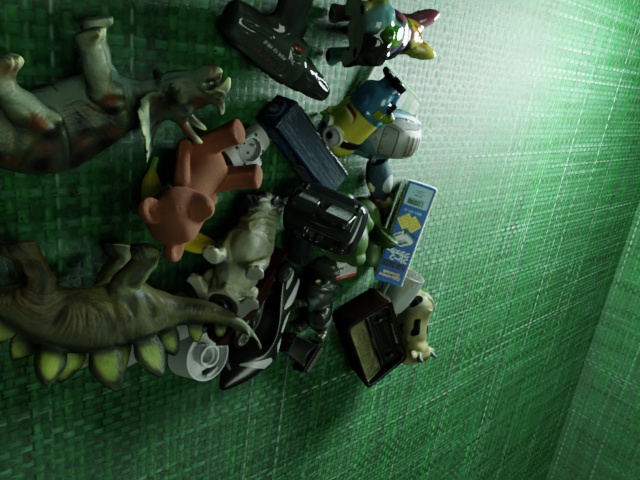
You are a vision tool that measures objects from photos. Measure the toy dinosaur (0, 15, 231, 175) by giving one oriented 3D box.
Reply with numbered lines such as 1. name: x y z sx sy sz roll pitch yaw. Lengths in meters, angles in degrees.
1. toy dinosaur: -0.315 -0.147 0.651 0.405 0.131 0.191 -28 127 -24

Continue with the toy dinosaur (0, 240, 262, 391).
1. toy dinosaur: -0.286 0.101 0.749 0.471 0.105 0.198 4 89 -32

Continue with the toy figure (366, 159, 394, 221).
1. toy figure: 0.126 -0.099 1.135 0.064 0.058 0.154 -20 127 -11

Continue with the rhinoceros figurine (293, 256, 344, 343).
1. rhinoceros figurine: 0.004 0.118 1.086 0.112 0.073 0.190 -43 148 -44

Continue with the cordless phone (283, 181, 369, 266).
1. cordless phone: -0.001 -0.003 0.976 0.089 0.147 0.184 -53 162 -44

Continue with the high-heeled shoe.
1. high-heeled shoe: -0.114 0.152 0.991 0.249 0.086 0.145 -56 158 -32

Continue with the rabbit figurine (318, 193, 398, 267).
1. rabbit figurine: 0.079 -0.029 1.060 0.121 0.159 0.170 -47 177 37

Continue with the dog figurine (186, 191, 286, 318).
1. dog figurine: -0.126 0.024 0.912 0.172 0.121 0.191 -53 -172 37

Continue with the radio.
1. radio: 0.121 0.228 1.262 0.131 0.073 0.229 -31 131 -15

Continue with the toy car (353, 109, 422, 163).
1. toy car: 0.143 -0.199 1.053 0.161 0.103 0.109 -3 124 -35

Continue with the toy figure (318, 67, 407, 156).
1. toy figure: 0.077 -0.222 0.964 0.180 0.082 0.089 -39 128 20

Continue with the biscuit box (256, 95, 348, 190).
1. biscuit box: -0.028 -0.162 0.953 0.063 0.059 0.202 -51 136 -11

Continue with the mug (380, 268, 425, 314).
1. mug: 0.185 0.124 1.283 0.109 0.081 0.107 2 118 -50

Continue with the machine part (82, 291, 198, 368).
1. machine part: -0.281 0.148 0.848 0.243 0.079 0.079 -25 125 -34

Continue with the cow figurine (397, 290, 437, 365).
1. cow figurine: 0.239 0.222 1.348 0.085 0.127 0.194 -1 108 -40

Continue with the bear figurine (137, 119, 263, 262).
1. bear figurine: -0.169 -0.070 0.763 0.196 0.132 0.120 -84 159 -52

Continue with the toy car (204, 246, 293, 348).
1. toy car: -0.126 0.098 0.952 0.202 0.089 0.053 -56 153 -21

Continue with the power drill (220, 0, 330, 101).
1. power drill: -0.024 -0.339 0.831 0.232 0.086 0.207 16 127 -41

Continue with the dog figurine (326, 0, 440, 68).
1. dog figurine: 0.130 -0.358 0.932 0.219 0.192 0.108 -10 110 -24

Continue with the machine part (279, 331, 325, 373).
1. machine part: -0.042 0.238 1.151 0.084 0.039 0.138 -49 137 -7
